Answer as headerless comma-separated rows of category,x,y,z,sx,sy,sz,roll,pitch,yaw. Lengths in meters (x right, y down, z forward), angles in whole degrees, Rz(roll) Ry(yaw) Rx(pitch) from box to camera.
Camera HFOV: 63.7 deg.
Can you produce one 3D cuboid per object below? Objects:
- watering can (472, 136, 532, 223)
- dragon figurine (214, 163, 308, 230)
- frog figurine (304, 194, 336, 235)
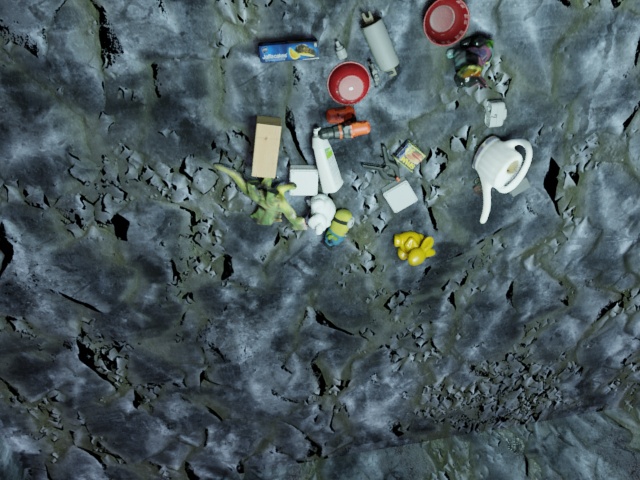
watering can,0.670,-0.254,1.989,0.103,0.229,0.342,12,121,-35
dragon figurine,-0.227,-0.144,1.992,0.411,0.125,0.237,22,132,9
frog figurine,0.006,-0.102,2.023,0.123,0.163,0.134,-13,123,-2
